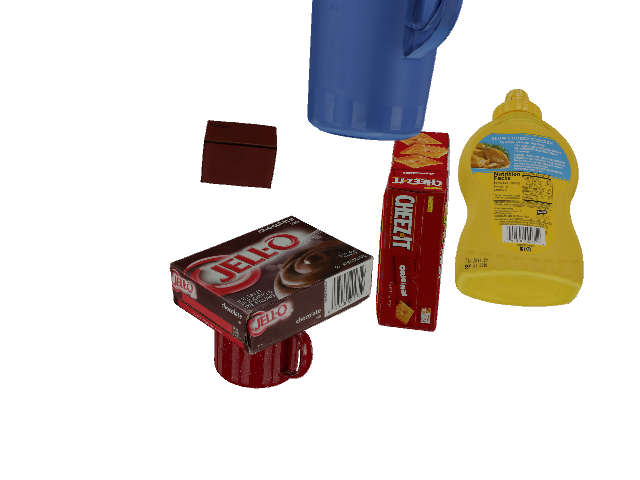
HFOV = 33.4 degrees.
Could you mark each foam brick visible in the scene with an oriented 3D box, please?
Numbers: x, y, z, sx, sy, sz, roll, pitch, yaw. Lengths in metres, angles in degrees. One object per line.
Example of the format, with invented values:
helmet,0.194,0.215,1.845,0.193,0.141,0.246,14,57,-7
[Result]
foam brick,-0.087,-0.093,1.147,0.078,0.051,0.053,5,31,-4

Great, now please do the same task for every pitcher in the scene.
pitcher,0.058,-0.214,0.946,0.145,0.243,0.149,8,15,7

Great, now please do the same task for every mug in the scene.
mug,-0.051,0.091,1.014,0.117,0.081,0.093,24,32,36

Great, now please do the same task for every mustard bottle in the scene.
mustard bottle,0.159,-0.043,0.861,0.096,0.191,0.058,4,-30,3

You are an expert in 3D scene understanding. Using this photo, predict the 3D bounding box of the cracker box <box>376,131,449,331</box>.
cracker box,0.107,-0.018,1.215,0.072,0.164,0.213,4,22,7

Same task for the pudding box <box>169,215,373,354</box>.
pudding box,-0.033,0.028,0.739,0.113,0.039,0.090,-21,34,-36
